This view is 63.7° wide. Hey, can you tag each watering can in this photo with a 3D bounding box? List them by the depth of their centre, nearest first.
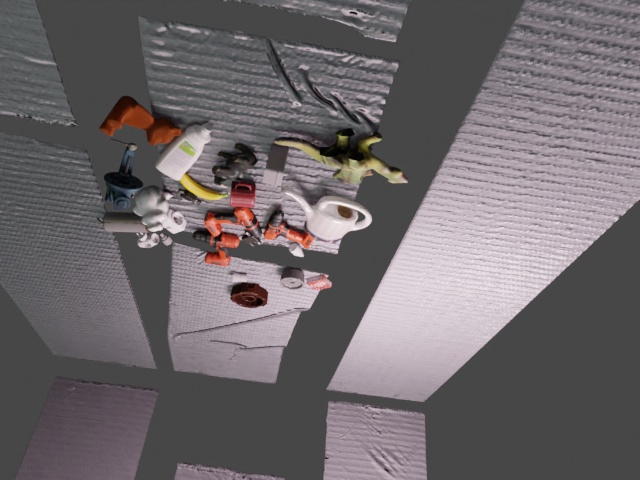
[{"bbox_3d":[0.005,-0.091,1.802,0.347,0.106,0.220,15,145,-15],"label":"watering can"}]

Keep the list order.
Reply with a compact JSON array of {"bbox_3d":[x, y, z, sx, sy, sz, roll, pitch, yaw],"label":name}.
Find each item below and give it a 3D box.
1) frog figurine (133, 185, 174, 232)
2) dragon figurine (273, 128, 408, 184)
[{"bbox_3d":[-0.597,-0.108,1.816,0.137,0.163,0.120,-4,142,13],"label":"frog figurine"},{"bbox_3d":[0.072,-0.235,1.603,0.411,0.124,0.238,9,155,11],"label":"dragon figurine"}]
